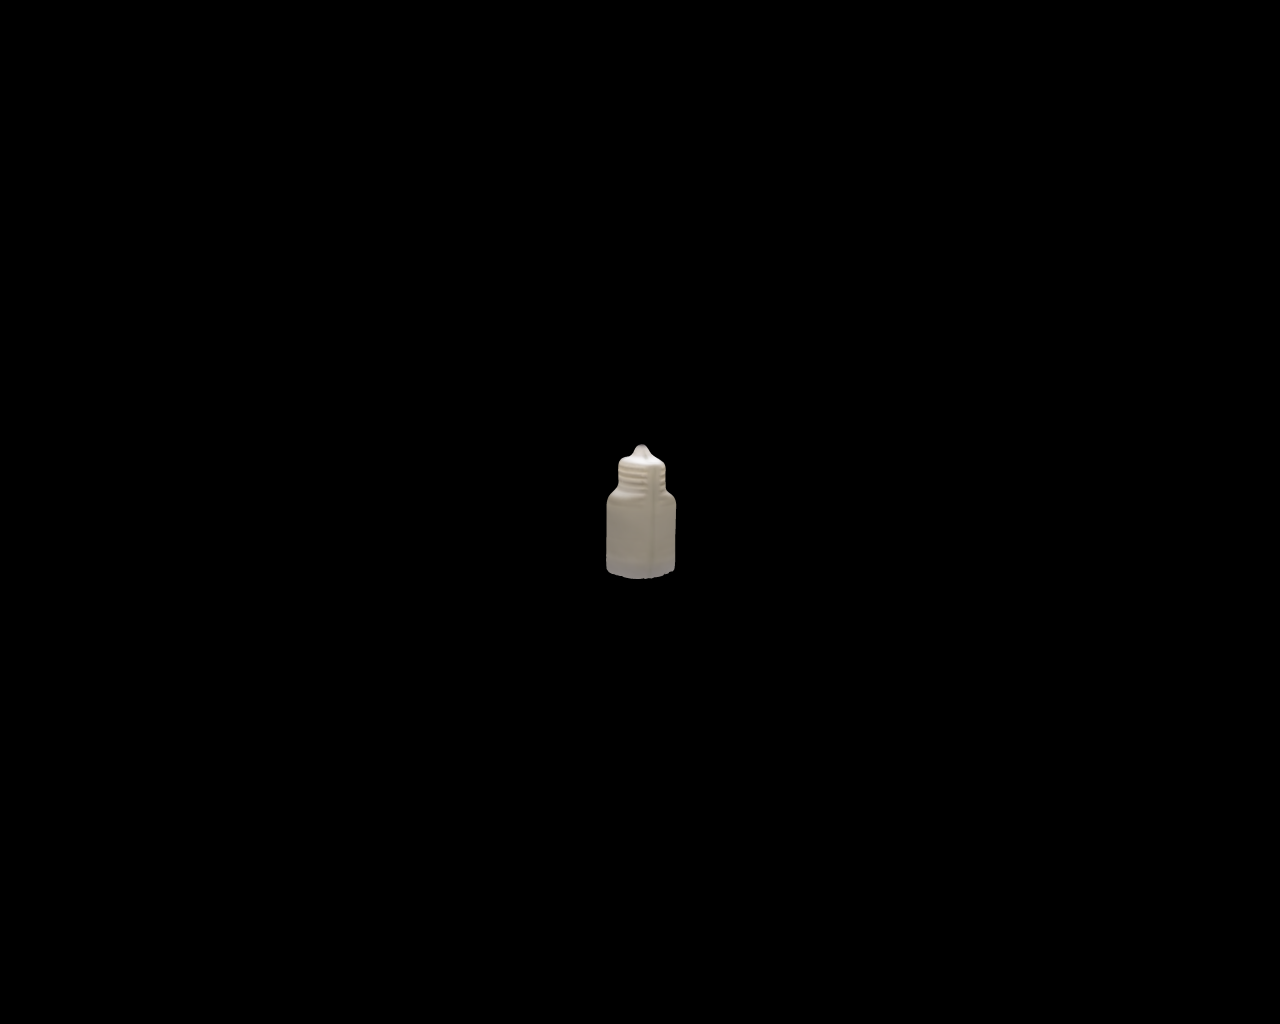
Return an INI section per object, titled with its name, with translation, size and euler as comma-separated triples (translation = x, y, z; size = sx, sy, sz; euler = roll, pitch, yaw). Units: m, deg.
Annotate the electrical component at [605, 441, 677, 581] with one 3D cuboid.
[electrical component]
translation = 0.001, -0.003, 0.650
size = 0.043, 0.080, 0.043
euler = 0, 11, 0
